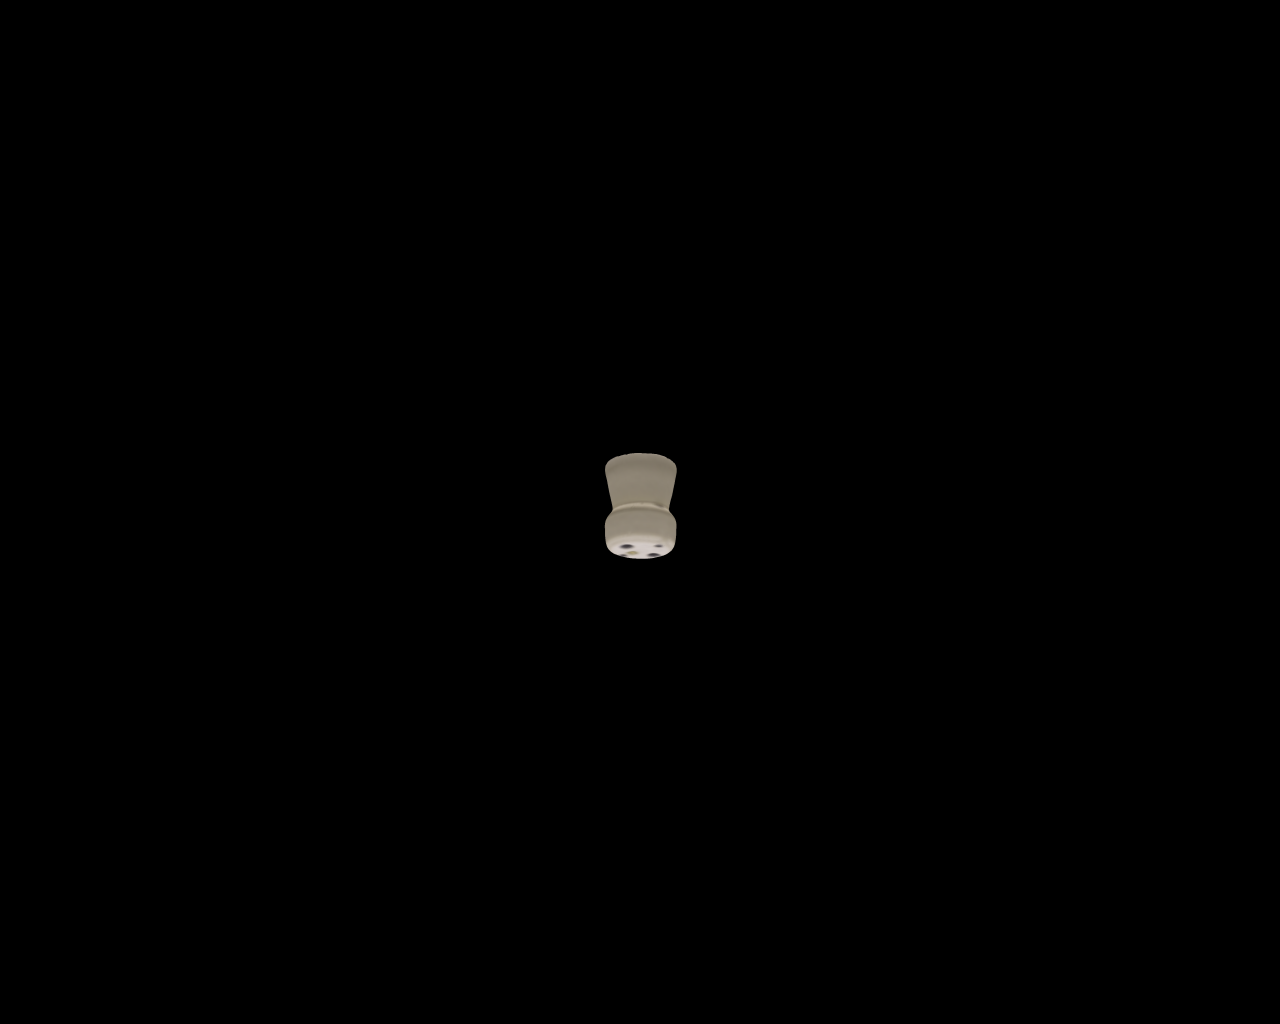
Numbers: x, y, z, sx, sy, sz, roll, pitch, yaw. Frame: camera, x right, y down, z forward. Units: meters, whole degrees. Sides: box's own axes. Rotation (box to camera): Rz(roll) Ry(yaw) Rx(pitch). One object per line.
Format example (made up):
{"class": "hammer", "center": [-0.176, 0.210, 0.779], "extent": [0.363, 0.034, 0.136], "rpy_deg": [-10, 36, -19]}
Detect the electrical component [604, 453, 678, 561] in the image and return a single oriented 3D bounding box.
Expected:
{"class": "electrical component", "center": [0.001, -0.003, 0.650], "extent": [0.045, 0.055, 0.044], "rpy_deg": [0, -19, 0]}
